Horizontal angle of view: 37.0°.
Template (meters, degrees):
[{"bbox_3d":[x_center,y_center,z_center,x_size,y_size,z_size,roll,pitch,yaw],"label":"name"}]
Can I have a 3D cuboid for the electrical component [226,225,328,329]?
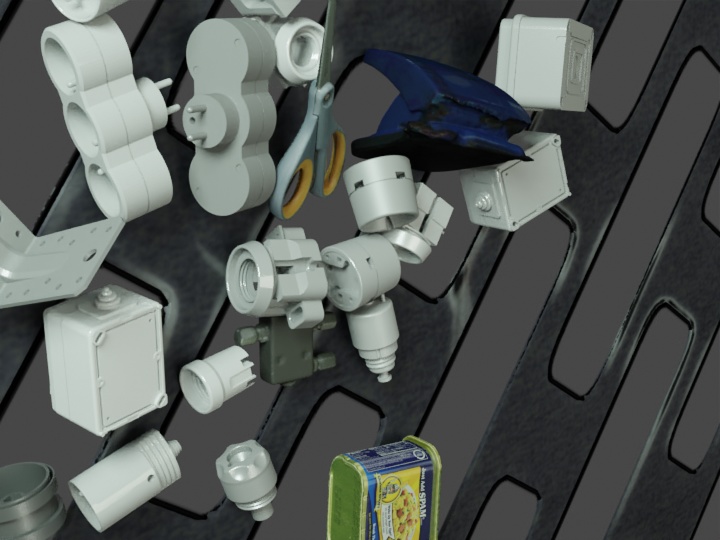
[{"bbox_3d":[-0.066,0.006,0.821,0.057,0.058,0.078,-2,68,-35],"label":"electrical component"}]

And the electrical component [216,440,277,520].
[{"bbox_3d":[-0.086,0.170,0.854,0.043,0.043,0.062,-33,120,-29],"label":"electrical component"}]

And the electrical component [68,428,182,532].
[{"bbox_3d":[-0.166,0.150,0.786,0.081,0.043,0.043,-32,118,-29],"label":"electrical component"}]

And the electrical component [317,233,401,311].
[{"bbox_3d":[0.000,0.000,0.878,0.047,0.055,0.055,-24,114,-36],"label":"electrical component"}]

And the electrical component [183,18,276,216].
[{"bbox_3d":[-0.099,-0.106,0.758,0.074,0.052,0.138,-26,120,-60],"label":"electrical component"}]

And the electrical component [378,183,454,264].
[{"bbox_3d":[0.044,-0.039,0.909,0.066,0.048,0.055,35,71,-38],"label":"electrical component"}]

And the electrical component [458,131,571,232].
[{"bbox_3d":[0.130,-0.078,0.958,0.096,0.061,0.061,-31,117,-29],"label":"electrical component"}]

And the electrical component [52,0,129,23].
[{"bbox_3d":[-0.174,-0.207,0.695,0.079,0.043,0.077,48,43,-5],"label":"electrical component"}]

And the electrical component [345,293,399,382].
[{"bbox_3d":[0.013,0.058,0.909,0.040,0.040,0.078,-27,115,-31],"label":"electrical component"}]

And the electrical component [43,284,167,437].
[{"bbox_3d":[-0.177,0.053,0.739,0.062,0.061,0.096,-25,125,-46],"label":"electrical component"}]

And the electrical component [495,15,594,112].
[{"bbox_3d":[0.161,-0.177,0.935,0.113,0.057,0.078,-17,112,-65],"label":"electrical component"}]

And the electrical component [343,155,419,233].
[{"bbox_3d":[0.018,-0.060,0.863,0.055,0.055,0.047,-4,75,-38],"label":"electrical component"}]

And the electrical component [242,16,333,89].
[{"bbox_3d":[-0.053,-0.162,0.798,0.066,0.055,0.048,46,71,-35],"label":"electrical component"}]

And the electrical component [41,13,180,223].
[{"bbox_3d":[-0.156,-0.108,0.731,0.074,0.052,0.138,-29,116,-31],"label":"electrical component"}]

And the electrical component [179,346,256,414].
[{"bbox_3d":[-0.108,0.082,0.821,0.046,0.040,0.040,-26,115,-38],"label":"electrical component"}]

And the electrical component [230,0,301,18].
[{"bbox_3d":[-0.085,-0.261,0.747,0.089,0.062,0.150,-52,126,-17],"label":"electrical component"}]
